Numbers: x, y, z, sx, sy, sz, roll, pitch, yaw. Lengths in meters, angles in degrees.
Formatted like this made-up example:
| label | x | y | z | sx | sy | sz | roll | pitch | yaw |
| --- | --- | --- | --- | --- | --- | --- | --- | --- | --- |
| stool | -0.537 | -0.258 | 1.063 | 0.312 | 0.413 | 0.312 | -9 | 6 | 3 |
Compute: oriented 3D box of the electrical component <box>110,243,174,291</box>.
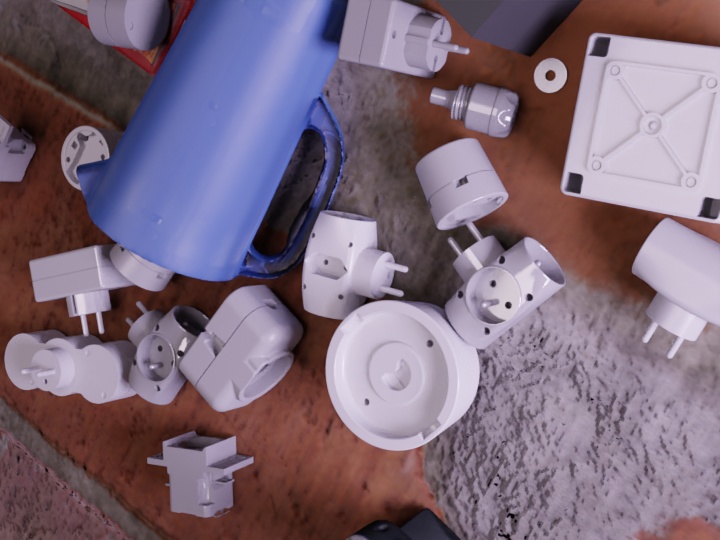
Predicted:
| label | x | y | z | sx | sy | sz | roll | pitch | yaw |
| --- | --- | --- | --- | --- | --- | --- | --- | --- | --- |
| electrical component | -0.176 | -0.018 | 0.912 | 0.055 | 0.055 | 0.047 | 47 | 110 | 19 |

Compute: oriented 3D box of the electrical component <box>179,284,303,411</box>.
| label | x | y | z | sx | sy | sz | roll | pitch | yaw |
| --- | --- | --- | --- | --- | --- | --- | --- | --- | --- |
| electrical component | -0.093 | 0.066 | 0.870 | 0.059 | 0.054 | 0.095 | 46 | 113 | 19 |

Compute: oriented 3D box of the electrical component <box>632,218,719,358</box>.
| label | x | y | z | sx | sy | sz | roll | pitch | yaw |
| --- | --- | --- | --- | --- | --- | --- | --- | --- | --- |
| electrical component | 0.213 | 0.019 | 0.699 | 0.077 | 0.044 | 0.079 | 35 | 109 | 23 |

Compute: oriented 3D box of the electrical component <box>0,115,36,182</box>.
| label | x | y | z | sx | sy | sz | roll | pitch | yaw |
| --- | --- | --- | --- | --- | --- | --- | --- | --- | --- |
| electrical component | -0.340 | -0.108 | 0.993 | 0.042 | 0.064 | 0.081 | 38 | 111 | 21 |

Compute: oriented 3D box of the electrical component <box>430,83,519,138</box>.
| label | x | y | z | sx | sy | sz | roll | pitch | yaw |
| --- | --- | --- | --- | --- | --- | --- | --- | --- | --- |
| electrical component | 0.080 | -0.117 | 0.765 | 0.061 | 0.035 | 0.035 | 17 | 102 | 12 |

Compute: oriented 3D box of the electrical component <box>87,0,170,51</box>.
| label | x | y | z | sx | sy | sz | roll | pitch | yaw |
| --- | --- | --- | --- | --- | --- | --- | --- | --- | --- |
| electrical component | -0.154 | -0.233 | 0.802 | 0.074 | 0.052 | 0.138 | 14 | 99 | 27 |

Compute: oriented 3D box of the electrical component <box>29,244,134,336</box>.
| label | x | y | z | sx | sy | sz | roll | pitch | yaw |
| --- | --- | --- | --- | --- | --- | --- | --- | --- | --- |
| electrical component | -0.243 | 0.021 | 0.956 | 0.083 | 0.047 | 0.075 | -10 | 89 | 29 |

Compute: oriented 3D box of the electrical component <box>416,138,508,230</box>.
| label | x | y | z | sx | sy | sz | roll | pitch | yaw |
| --- | --- | --- | --- | --- | --- | --- | --- | --- | --- |
| electrical component | 0.071 | -0.062 | 0.769 | 0.055 | 0.055 | 0.047 | -30 | 75 | 28 |

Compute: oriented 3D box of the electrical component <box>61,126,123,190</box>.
| label | x | y | z | sx | sy | sz | roll | pitch | yaw |
| --- | --- | --- | --- | --- | --- | --- | --- | --- | --- |
| electrical component | -0.223 | -0.096 | 0.937 | 0.055 | 0.047 | 0.055 | 2 | 94 | 29 |

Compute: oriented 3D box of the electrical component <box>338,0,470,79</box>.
| label | x | y | z | sx | sy | sz | roll | pitch | yaw |
| --- | --- | --- | --- | --- | --- | --- | --- | --- | --- |
| electrical component | 0.040 | -0.162 | 0.763 | 0.076 | 0.083 | 0.047 | 17 | 101 | 28 |

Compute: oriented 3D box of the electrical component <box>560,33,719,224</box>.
| label | x | y | z | sx | sy | sz | roll | pitch | yaw |
| --- | --- | --- | --- | --- | --- | --- | --- | --- | --- |
| electrical component | 0.196 | -0.091 | 0.694 | 0.109 | 0.056 | 0.108 | 14 | 100 | 28 |

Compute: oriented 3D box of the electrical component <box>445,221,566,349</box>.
| label | x | y | z | sx | sy | sz | roll | pitch | yaw |
| --- | --- | --- | --- | --- | --- | --- | --- | --- | --- |
| electrical component | 0.092 | 0.002 | 0.766 | 0.077 | 0.044 | 0.079 | -42 | 73 | 25 |

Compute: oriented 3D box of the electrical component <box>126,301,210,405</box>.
| label | x | y | z | sx | sy | sz | roll | pitch | yaw |
| --- | --- | --- | --- | --- | --- | --- | --- | --- | --- |
| electrical component | -0.172 | 0.061 | 0.920 | 0.079 | 0.044 | 0.077 | 44 | 112 | 21 |

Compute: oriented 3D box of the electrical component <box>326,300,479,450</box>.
| label | x | y | z | sx | sy | sz | roll | pitch | yaw |
| --- | --- | --- | --- | --- | --- | --- | --- | --- | --- |
| electrical component | 0.036 | 0.074 | 0.793 | 0.108 | 0.060 | 0.108 | 2 | 94 | 29 |

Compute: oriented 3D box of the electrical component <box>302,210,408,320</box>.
| label | x | y | z | sx | sy | sz | roll | pitch | yaw |
| --- | --- | --- | --- | --- | --- | --- | --- | --- | --- |
| electrical component | 0.000 | 0.000 | 0.819 | 0.079 | 0.043 | 0.077 | 15 | 100 | 27 |

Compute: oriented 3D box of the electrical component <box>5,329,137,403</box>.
| label | x | y | z | sx | sy | sz | roll | pitch | yaw |
| --- | --- | --- | --- | --- | --- | --- | --- | --- | --- |
| electrical component | -0.267 | 0.087 | 0.958 | 0.138 | 0.074 | 0.052 | 5 | 96 | 29 |

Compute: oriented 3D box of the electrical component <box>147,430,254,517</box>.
| label | x | y | z | sx | sy | sz | roll | pitch | yaw |
| --- | --- | --- | --- | --- | --- | --- | --- | --- | --- |
| electrical component | -0.134 | 0.173 | 0.908 | 0.081 | 0.042 | 0.063 | 2 | 97 | 30 |
